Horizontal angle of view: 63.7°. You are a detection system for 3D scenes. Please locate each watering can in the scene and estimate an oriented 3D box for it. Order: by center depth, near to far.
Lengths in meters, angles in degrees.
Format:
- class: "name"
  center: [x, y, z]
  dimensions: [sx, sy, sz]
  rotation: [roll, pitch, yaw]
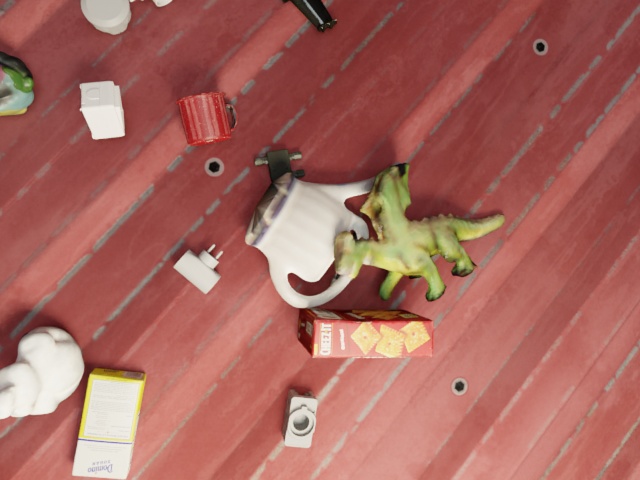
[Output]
- class: "watering can"
  center: [0.003, -0.049, 0.969]
  dimensions: [0.223, 0.351, 0.103]
  rotation: [32, -15, -11]

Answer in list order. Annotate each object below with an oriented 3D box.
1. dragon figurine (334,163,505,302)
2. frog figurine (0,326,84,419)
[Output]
- class: "dragon figurine"
  center: [0.185, -0.032, 0.972]
  dimensions: [0.415, 0.240, 0.122]
  rotation: [-35, 20, -26]
- class: "frog figurine"
  center: [-0.460, 0.217, 0.839]
  dimensions: [0.122, 0.137, 0.159]
  rotation: [4, 0, -12]
